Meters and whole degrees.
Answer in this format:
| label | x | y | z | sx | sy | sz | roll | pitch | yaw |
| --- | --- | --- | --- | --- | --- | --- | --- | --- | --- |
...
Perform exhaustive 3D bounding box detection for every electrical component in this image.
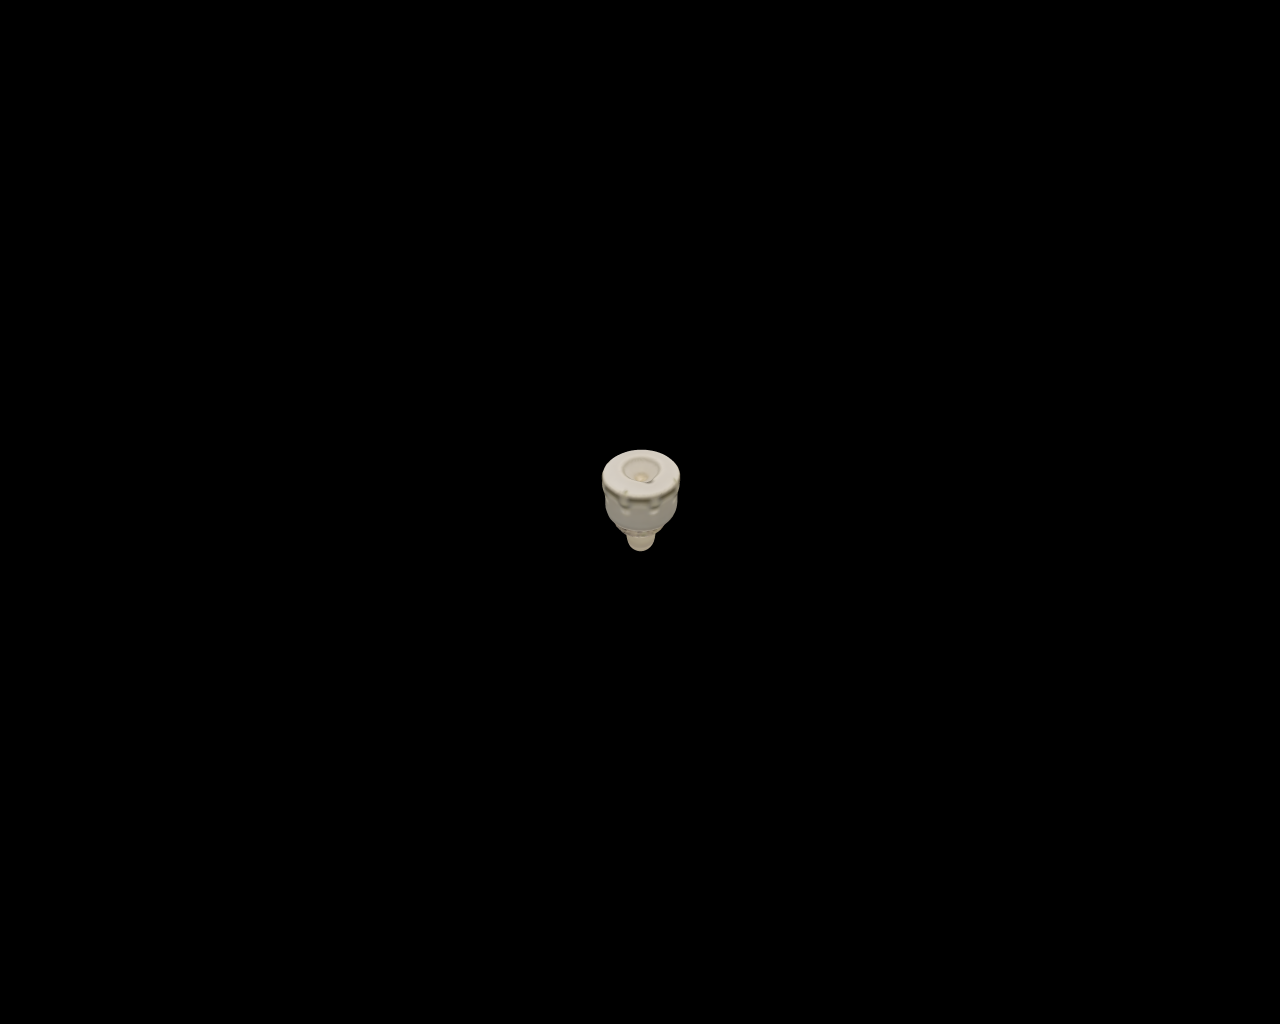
| label | x | y | z | sx | sy | sz | roll | pitch | yaw |
| --- | --- | --- | --- | --- | --- | --- | --- | --- | --- |
| electrical component | 0.001 | -0.003 | 0.650 | 0.048 | 0.062 | 0.048 | 0 | 39 | 0 |
